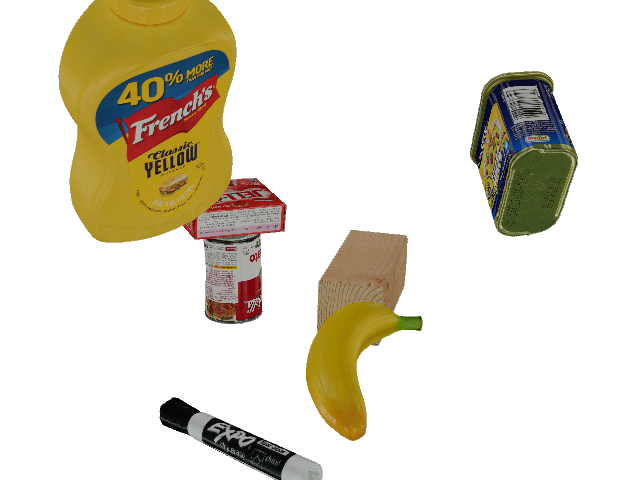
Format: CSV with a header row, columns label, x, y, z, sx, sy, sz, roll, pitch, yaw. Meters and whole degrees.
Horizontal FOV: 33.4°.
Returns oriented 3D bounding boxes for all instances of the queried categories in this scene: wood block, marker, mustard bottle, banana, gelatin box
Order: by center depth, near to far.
label,x,y,z,sx,sy,sz,roll,pitch,yaw
mustard bottle,-0.092,-0.082,0.576,0.096,0.058,0.192,-23,-31,-23
marker,-0.050,0.118,0.625,0.121,0.020,0.020,16,10,37
banana,0.025,0.087,0.809,0.070,0.037,0.197,7,23,17
gelatin box,-0.085,-0.030,0.974,0.089,0.030,0.073,-7,25,-23
wood block,0.063,0.064,1.536,0.091,0.090,0.206,7,22,12

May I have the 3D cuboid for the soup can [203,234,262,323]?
label,x,y,z,sx,sy,sz,roll,pitch,yaw
soup can,-0.102,0.037,1.241,0.068,0.102,0.068,0,19,0

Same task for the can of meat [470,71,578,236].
label,x,y,z,sx,sy,sz,roll,pitch,yaw
can of meat,0.158,-0.066,0.831,0.057,0.084,0.102,-4,-40,-6
